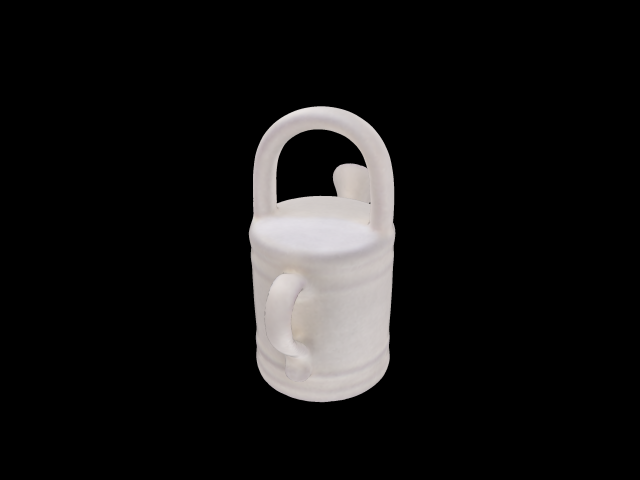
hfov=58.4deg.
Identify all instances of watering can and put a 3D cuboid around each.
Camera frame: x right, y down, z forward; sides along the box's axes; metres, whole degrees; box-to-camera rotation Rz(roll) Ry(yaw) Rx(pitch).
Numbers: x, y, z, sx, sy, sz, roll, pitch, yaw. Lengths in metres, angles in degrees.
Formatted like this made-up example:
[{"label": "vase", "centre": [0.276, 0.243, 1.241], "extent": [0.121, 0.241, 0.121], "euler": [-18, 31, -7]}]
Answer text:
[{"label": "watering can", "centre": [0.001, 0.001, 0.401], "extent": [0.101, 0.194, 0.172], "euler": [-2, 27, -3]}]
